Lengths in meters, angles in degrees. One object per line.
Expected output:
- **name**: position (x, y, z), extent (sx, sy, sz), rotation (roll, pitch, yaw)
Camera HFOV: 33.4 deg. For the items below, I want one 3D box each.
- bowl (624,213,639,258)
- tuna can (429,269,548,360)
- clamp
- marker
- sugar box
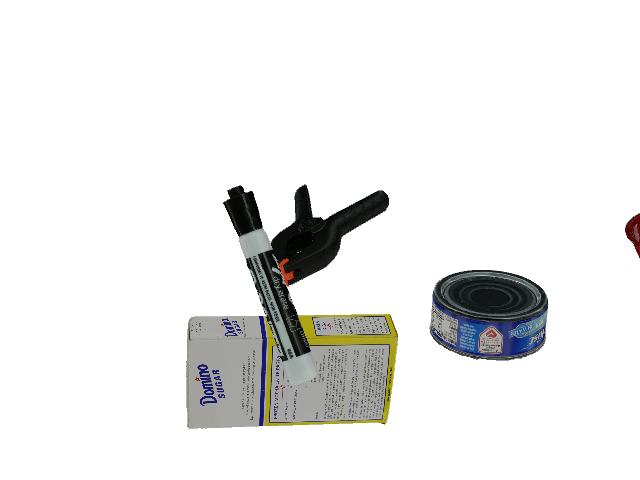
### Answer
- **bowl**: position (0.397, 0.015, 1.101), extent (0.162, 0.055, 0.162), rotation (-4, 23, 1)
- **tuna can**: position (0.124, 0.053, 0.788), extent (0.086, 0.034, 0.086), rotation (0, 23, 0)
- **clamp**: position (0.004, -0.010, 1.200), extent (0.120, 0.039, 0.171), rotation (-5, 37, 26)
- **marker**: position (-0.030, 0.026, 0.627), extent (0.020, 0.121, 0.020), rotation (-20, -2, -1)
- **sugar box**: position (-0.026, 0.111, 0.915), extent (0.176, 0.093, 0.048), rotation (2, 26, -6)
